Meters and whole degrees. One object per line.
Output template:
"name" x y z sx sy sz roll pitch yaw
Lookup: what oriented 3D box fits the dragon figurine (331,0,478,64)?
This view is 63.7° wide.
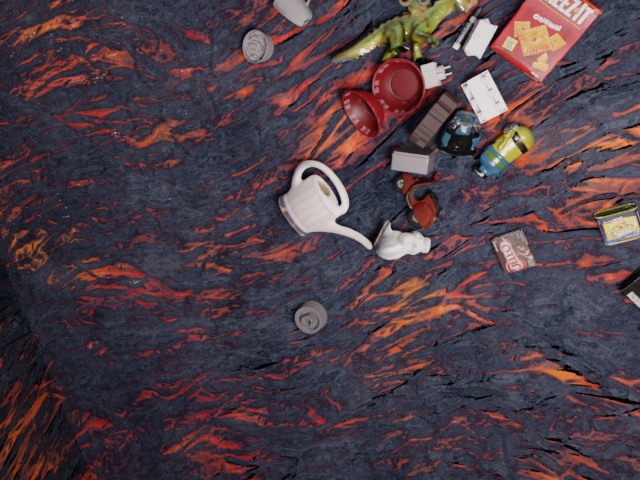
"dragon figurine" 0.224 -0.622 1.435 0.410 0.122 0.243 3 88 20

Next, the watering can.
"watering can" 0.005 -0.083 1.647 0.222 0.105 0.348 -31 90 27

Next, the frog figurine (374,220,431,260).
"frog figurine" 0.249 0.017 1.572 0.160 0.125 0.134 28 147 4
